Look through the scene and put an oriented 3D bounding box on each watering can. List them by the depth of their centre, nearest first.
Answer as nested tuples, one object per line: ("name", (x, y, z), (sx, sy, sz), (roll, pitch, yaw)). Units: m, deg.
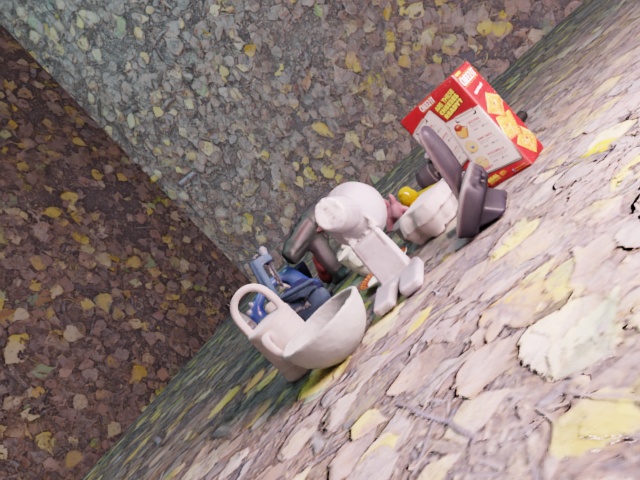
("watering can", (-0.089, 0.166, 1.085), (0.101, 0.194, 0.172), (-44, 5, -12))

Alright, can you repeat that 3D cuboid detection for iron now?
("iron", (-0.123, 0.179, 1.615), (0.259, 0.141, 0.118), (-45, 5, -19))

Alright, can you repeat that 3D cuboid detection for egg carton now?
("egg carton", (0.229, -0.059, 1.168), (0.150, 0.069, 0.107), (-47, 5, -35))

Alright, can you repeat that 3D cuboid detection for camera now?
("camera", (0.320, -0.204, 1.526), (0.136, 0.101, 0.143), (-40, 6, 36))

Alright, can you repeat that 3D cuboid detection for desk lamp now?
("desk lamp", (0.082, -0.002, 1.013), (0.118, 0.213, 0.203), (-42, 5, 17))

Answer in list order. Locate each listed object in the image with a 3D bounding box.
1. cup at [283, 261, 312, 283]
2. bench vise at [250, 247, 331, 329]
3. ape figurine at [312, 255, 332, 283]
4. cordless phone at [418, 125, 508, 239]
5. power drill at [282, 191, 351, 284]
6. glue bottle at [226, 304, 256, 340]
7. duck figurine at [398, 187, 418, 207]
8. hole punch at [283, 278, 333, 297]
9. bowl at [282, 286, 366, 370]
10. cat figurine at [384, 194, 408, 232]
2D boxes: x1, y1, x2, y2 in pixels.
("cup", (-0.053, 0.127, 1.784), (0.092, 0.095, 0.117), (-45, 5, -13))
("bench vise", (-0.097, 0.131, 1.322), (0.121, 0.220, 0.208), (-39, 6, 42))
("ape figurine", (0.015, 0.075, 1.684), (0.076, 0.092, 0.078), (-42, 5, 19))
("cordless phone", (0.215, -0.102, 0.943), (0.094, 0.185, 0.148), (-41, 5, 24))
("power drill", (0.015, 0.006, 1.581), (0.230, 0.208, 0.075), (-45, 5, -19))
("glue bottle", (-0.176, 0.225, 1.449), (0.037, 0.173, 0.078), (-46, 5, -25))
("duck figurine", (0.225, -0.090, 1.398), (0.077, 0.086, 0.105), (-41, 5, 27))
("hole punch", (-0.038, 0.149, 1.471), (0.109, 0.091, 0.101), (-46, 5, -26))
("bowl", (0.021, 0.158, 0.947), (0.167, 0.075, 0.167), (-43, 4, 5))
("cat figurine", (0.179, -0.086, 1.569), (0.067, 0.118, 0.127), (-46, 5, -29))
